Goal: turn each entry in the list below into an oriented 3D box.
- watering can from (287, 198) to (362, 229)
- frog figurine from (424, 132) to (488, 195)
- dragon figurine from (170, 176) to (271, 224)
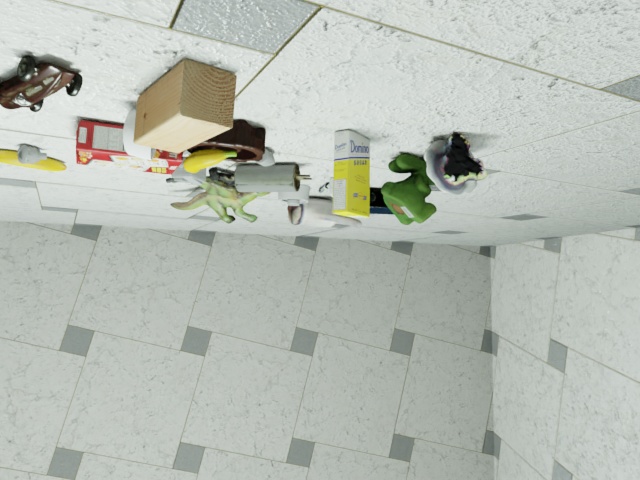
[{"bbox_3d":[0.006,-0.093,1.851,0.224,0.103,0.350,3,-170,-17],"label":"watering can"},{"bbox_3d":[0.291,-0.163,1.146,0.137,0.122,0.160,35,-178,-1],"label":"frog figurine"},{"bbox_3d":[-0.338,-0.153,1.680,0.410,0.124,0.238,-1,156,8],"label":"dragon figurine"}]
